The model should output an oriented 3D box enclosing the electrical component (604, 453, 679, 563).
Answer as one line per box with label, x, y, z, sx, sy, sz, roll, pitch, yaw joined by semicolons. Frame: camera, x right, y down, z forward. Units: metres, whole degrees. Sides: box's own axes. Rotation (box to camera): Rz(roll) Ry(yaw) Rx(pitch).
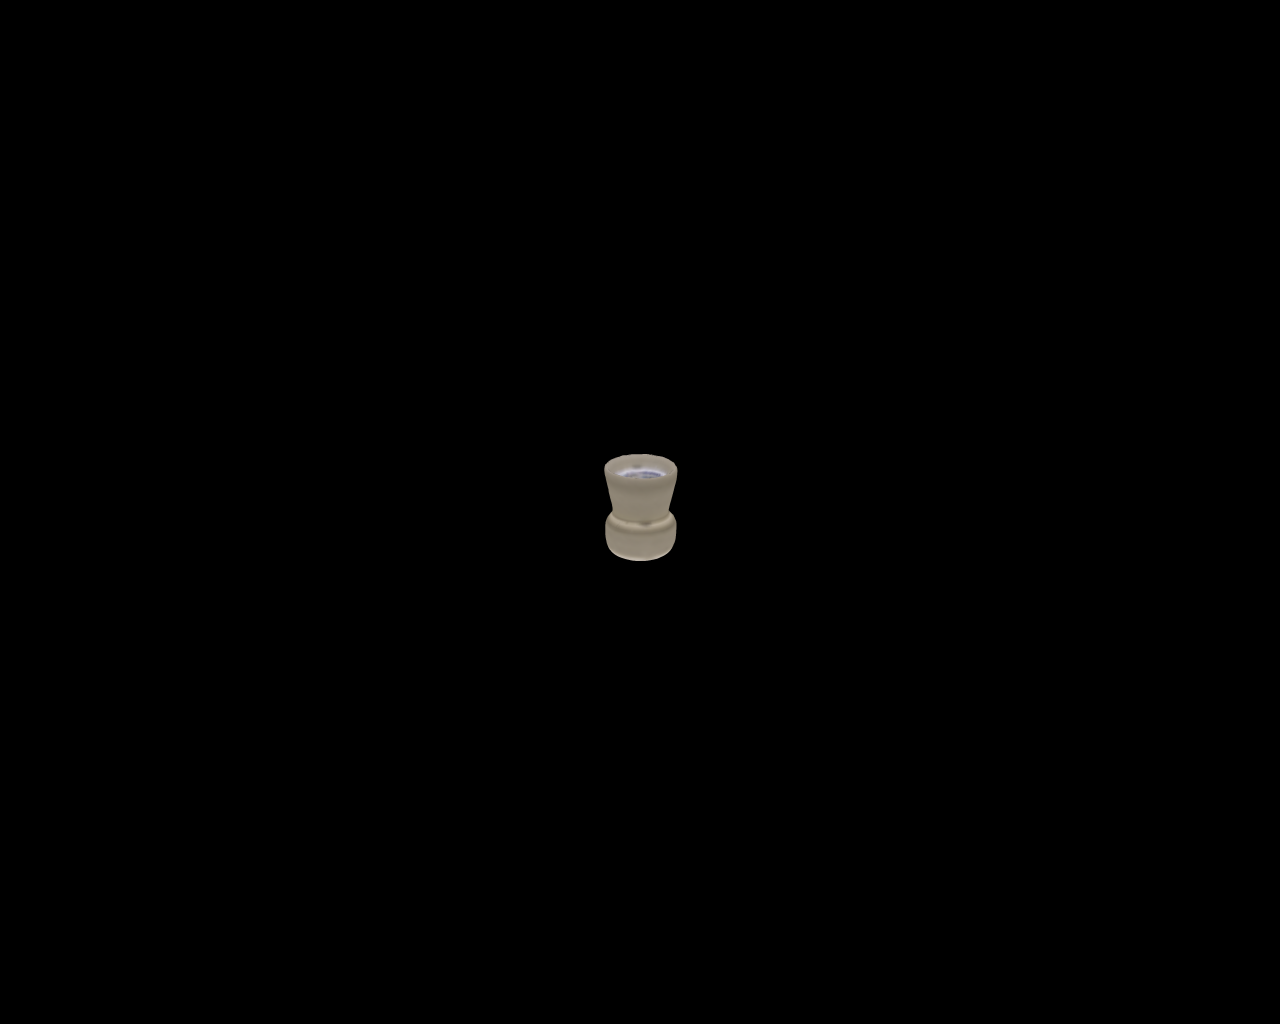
electrical component;0.001;-0.003;0.650;0.045;0.055;0.045;0;23;0
